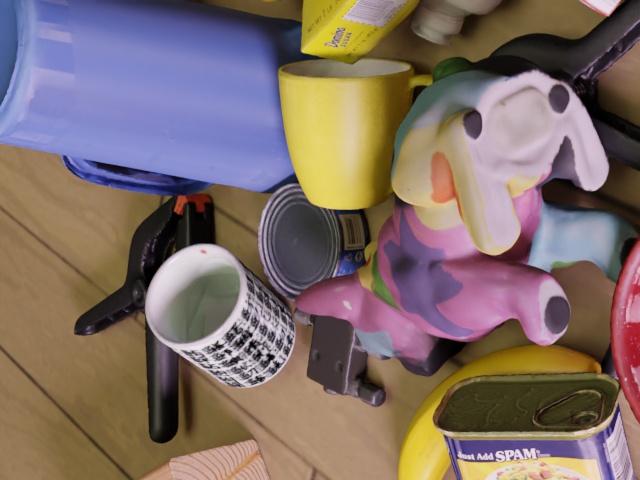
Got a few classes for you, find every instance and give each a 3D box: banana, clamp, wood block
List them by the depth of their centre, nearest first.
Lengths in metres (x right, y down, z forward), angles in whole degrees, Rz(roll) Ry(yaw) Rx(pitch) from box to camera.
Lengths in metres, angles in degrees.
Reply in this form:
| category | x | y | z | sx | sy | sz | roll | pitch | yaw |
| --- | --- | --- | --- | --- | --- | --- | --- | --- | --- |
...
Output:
| category | x | y | z | sx | sy | sz | roll | pitch | yaw |
| --- | --- | --- | --- | --- | --- | --- | --- | --- | --- |
| clamp | 0.148 | -0.093 | 0.613 | 0.172 | 0.039 | 0.120 | 8 | 97 | 40 |
| banana | 0.100 | 0.114 | 0.675 | 0.070 | 0.037 | 0.198 | 53 | 131 | 23 |
| wood block | -0.131 | 0.247 | 0.883 | 0.206 | 0.090 | 0.090 | -37 | 67 | 41 |
| clamp | -0.149 | 0.047 | 0.923 | 0.165 | 0.036 | 0.210 | 35 | 115 | 39 |

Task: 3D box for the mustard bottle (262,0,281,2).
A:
| category | x | y | z | sx | sy | sz | roll | pitch | yaw |
| --- | --- | --- | --- | --- | --- | --- | --- | --- | --- |
| mustard bottle | -0.041 | -0.264 | 0.745 | 0.058 | 0.096 | 0.192 | 17 | 119 | 44 |

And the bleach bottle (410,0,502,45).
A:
| category | x | y | z | sx | sy | sz | roll | pitch | yaw |
| --- | --- | --- | --- | --- | --- | --- | --- | --- | --- |
| bleach bottle | 0.107 | -0.239 | 0.629 | 0.103 | 0.067 | 0.251 | 42 | 123 | 35 |

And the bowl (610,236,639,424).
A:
| category | x | y | z | sx | sy | sz | roll | pitch | yaw |
| --- | --- | --- | --- | --- | --- | --- | --- | --- | --- |
| bowl | 0.229 | 0.047 | 0.529 | 0.162 | 0.055 | 0.162 | 4 | 96 | 45 |

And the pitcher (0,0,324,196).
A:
| category | x | y | z | sx | sy | sz | roll | pitch | yaw |
| --- | --- | --- | --- | --- | --- | --- | --- | --- | --- |
| pitcher | -0.122 | -0.101 | 0.740 | 0.145 | 0.242 | 0.149 | 16 | 98 | 47 |

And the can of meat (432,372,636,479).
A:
| category | x | y | z | sx | sy | sz | roll | pitch | yaw |
| --- | --- | --- | --- | --- | --- | --- | --- | --- | --- |
| can of meat | 0.124 | 0.125 | 0.600 | 0.102 | 0.057 | 0.084 | -6 | 113 | 29 |

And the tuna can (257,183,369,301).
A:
| category | x | y | z | sx | sy | sz | roll | pitch | yaw |
| --- | --- | --- | --- | --- | --- | --- | --- | --- | --- |
| tuna can | -0.005 | 0.001 | 0.777 | 0.086 | 0.033 | 0.086 | 4 | 96 | 45 |

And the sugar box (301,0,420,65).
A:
| category | x | y | z | sx | sy | sz | roll | pitch | yaw |
| --- | --- | --- | --- | --- | --- | --- | --- | --- | --- |
| sugar box | 0.025 | -0.212 | 0.677 | 0.093 | 0.048 | 0.176 | 147 | 126 | -59 |

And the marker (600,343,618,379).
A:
| category | x | y | z | sx | sy | sz | roll | pitch | yaw |
| --- | --- | --- | --- | --- | --- | --- | --- | --- | --- |
| marker | 0.157 | 0.110 | 0.631 | 0.020 | 0.020 | 0.121 | 39 | 119 | 37 |

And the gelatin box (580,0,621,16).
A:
| category | x | y | z | sx | sy | sz | roll | pitch | yaw |
| --- | --- | --- | --- | --- | --- | --- | --- | --- | --- |
| gelatin box | 0.156 | -0.177 | 0.582 | 0.089 | 0.030 | 0.073 | -55 | 38 | 17 |
